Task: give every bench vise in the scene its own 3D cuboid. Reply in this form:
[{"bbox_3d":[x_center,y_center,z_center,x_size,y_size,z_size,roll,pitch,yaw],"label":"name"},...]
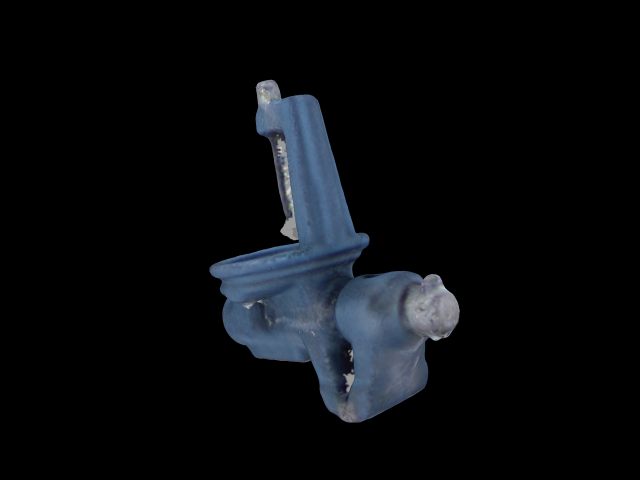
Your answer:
[{"bbox_3d":[0.010,-0.001,0.410,0.206,0.220,0.122,8,17,28],"label":"bench vise"}]
